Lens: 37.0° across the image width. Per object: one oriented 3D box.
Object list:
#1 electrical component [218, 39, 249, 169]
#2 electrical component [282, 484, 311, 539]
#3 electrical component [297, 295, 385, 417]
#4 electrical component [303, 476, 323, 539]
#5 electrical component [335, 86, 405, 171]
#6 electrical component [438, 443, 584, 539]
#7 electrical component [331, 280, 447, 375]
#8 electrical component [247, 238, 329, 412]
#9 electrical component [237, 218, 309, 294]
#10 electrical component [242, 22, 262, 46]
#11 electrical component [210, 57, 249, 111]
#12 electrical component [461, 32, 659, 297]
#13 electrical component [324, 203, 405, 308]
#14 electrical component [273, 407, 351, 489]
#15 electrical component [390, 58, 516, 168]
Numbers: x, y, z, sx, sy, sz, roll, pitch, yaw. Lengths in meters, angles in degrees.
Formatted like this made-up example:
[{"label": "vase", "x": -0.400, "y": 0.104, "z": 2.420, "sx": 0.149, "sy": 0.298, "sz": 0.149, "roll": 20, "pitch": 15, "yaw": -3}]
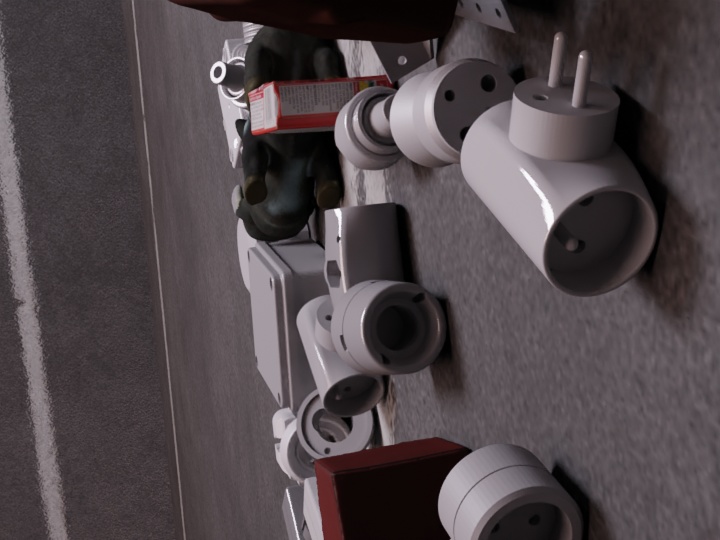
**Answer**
[{"label": "electrical component", "x": -0.090, "y": -0.143, "z": 0.925, "sx": 0.099, "sy": 0.048, "sz": 0.099, "roll": 120, "pitch": 139, "yaw": -67}, {"label": "electrical component", "x": -0.028, "y": 0.205, "z": 0.856, "sx": 0.075, "sy": 0.047, "sz": 0.083, "roll": 103, "pitch": 155, "yaw": -52}, {"label": "electrical component", "x": -0.012, "y": 0.045, "z": 0.729, "sx": 0.077, "sy": 0.044, "sz": 0.079, "roll": -112, "pitch": 21, "yaw": -44}, {"label": "electrical component", "x": -0.007, "y": 0.172, "z": 0.764, "sx": 0.083, "sy": 0.047, "sz": 0.075, "roll": -117, "pitch": 25, "yaw": -51}, {"label": "electrical component", "x": 0.012, "y": -0.079, "z": 0.586, "sx": 0.062, "sy": 0.043, "sz": 0.043, "roll": 157, "pitch": 105, "yaw": -74}, {"label": "electrical component", "x": 0.060, "y": 0.141, "z": 0.490, "sx": 0.073, "sy": 0.052, "sz": 0.138, "roll": -130, "pitch": 36, "yaw": -64}, {"label": "electrical component", "x": 0.017, "y": 0.032, "z": 0.601, "sx": 0.047, "sy": 0.055, "sz": 0.055, "roll": 173, "pitch": 90, "yaw": -71}, {"label": "electrical component", "x": -0.047, "y": 0.039, "z": 0.834, "sx": 0.109, "sy": 0.056, "sz": 0.108, "roll": -140, "pitch": 45, "yaw": -69}, {"label": "electrical component", "x": -0.074, "y": -0.017, "z": 0.916, "sx": 0.080, "sy": 0.051, "sz": 0.080, "roll": 173, "pitch": 90, "yaw": -75}, {"label": "electrical component", "x": -0.072, "y": -0.208, "z": 0.836, "sx": 0.043, "sy": 0.043, "sz": 0.081, "roll": -179, "pitch": 82, "yaw": -75}, {"label": "electrical component", "x": -0.088, "y": -0.147, "z": 0.837, "sx": 0.048, "sy": 0.062, "sz": 0.048, "roll": -5, "pitch": 81, "yaw": 38}, {"label": "electrical component", "x": 0.071, "y": -0.044, "z": 0.383, "sx": 0.077, "sy": 0.043, "sz": 0.079, "roll": -119, "pitch": 26, "yaw": -55}, {"label": "electrical component", "x": 0.000, "y": 0.000, "z": 0.666, "sx": 0.079, "sy": 0.043, "sz": 0.077, "roll": 178, "pitch": 85, "yaw": -75}, {"label": "electrical component", "x": -0.036, "y": 0.134, "z": 0.836, "sx": 0.057, "sy": 0.058, "sz": 0.078, "roll": -163, "pitch": 67, "yaw": -77}, {"label": "electrical component", "x": 0.042, "y": -0.069, "z": 0.477, "sx": 0.055, "sy": 0.045, "sz": 0.045, "roll": -169, "pitch": 73, "yaw": -74}]
